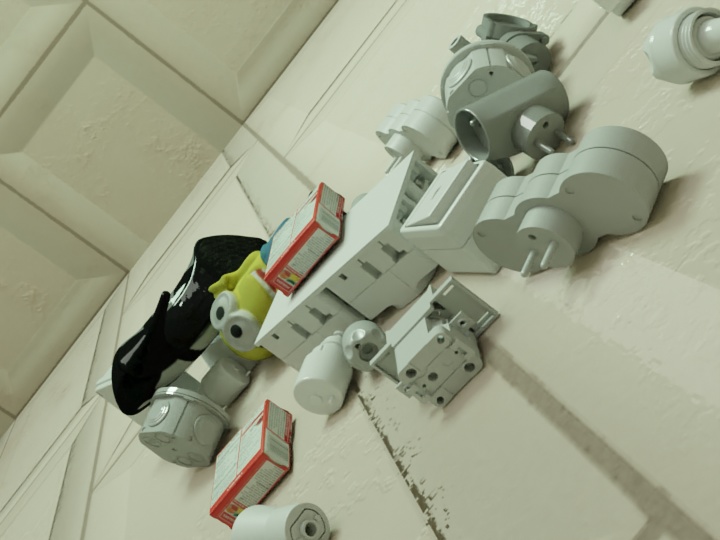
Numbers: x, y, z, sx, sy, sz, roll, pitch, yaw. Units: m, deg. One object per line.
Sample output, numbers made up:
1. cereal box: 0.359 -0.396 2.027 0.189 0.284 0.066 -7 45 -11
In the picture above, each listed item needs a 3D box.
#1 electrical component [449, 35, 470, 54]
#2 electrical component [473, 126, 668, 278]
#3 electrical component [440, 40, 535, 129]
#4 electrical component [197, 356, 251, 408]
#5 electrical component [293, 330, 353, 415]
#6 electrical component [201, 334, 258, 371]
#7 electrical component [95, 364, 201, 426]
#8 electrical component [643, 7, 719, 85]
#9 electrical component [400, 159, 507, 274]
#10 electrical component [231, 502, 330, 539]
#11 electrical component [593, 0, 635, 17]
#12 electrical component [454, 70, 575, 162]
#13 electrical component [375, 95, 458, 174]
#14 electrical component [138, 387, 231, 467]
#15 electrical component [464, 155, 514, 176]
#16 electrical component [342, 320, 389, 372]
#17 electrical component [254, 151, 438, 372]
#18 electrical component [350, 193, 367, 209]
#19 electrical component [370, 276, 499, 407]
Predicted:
1. electrical component: 0.112 -0.197 1.020 0.048 0.062 0.048 -47 16 18
2. electrical component: 0.116 -0.026 0.637 0.138 0.052 0.073 -28 28 57
3. electrical component: 0.107 -0.144 0.885 0.080 0.080 0.051 -45 22 26
4. electrical component: -0.148 0.124 1.106 0.078 0.040 0.040 -49 15 15
5. electrical component: -0.025 0.078 0.846 0.040 0.040 0.078 -41 19 38
6. electrical component: -0.129 0.074 1.167 0.099 0.064 0.099 -34 18 13
7. electrical component: -0.221 0.135 1.172 0.056 0.109 0.109 -57 15 -25
8. electrical component: 0.204 -0.137 0.645 0.043 0.043 0.062 -57 16 -15
9. electrical component: 0.072 -0.039 0.780 0.061 0.061 0.096 -55 15 -10
10. electrical component: -0.050 0.173 0.703 0.065 0.044 0.044 -26 30 50
11. electrical component: 0.207 -0.245 0.860 0.057 0.058 0.078 -48 15 27
12. electrical component: 0.124 -0.107 0.795 0.077 0.043 0.079 -28 44 -21
13. electrical component: 0.050 -0.125 1.063 0.073 0.052 0.138 -54 15 -6
14. electrical component: -0.170 0.152 1.037 0.080 0.080 0.051 -33 30 52
15. electrical component: 0.092 -0.071 0.840 0.040 0.040 0.046 -60 11 -26
16. electrical component: 0.003 0.055 0.827 0.035 0.035 0.061 -51 12 5
17. electrical component: 0.000 0.000 0.910 0.186 0.060 0.105 -41 19 37
18. electrical component: 0.008 -0.061 1.080 0.035 0.035 0.061 -47 13 20
19. electrical component: 0.049 0.050 0.687 0.081 0.042 0.063 -49 19 17
